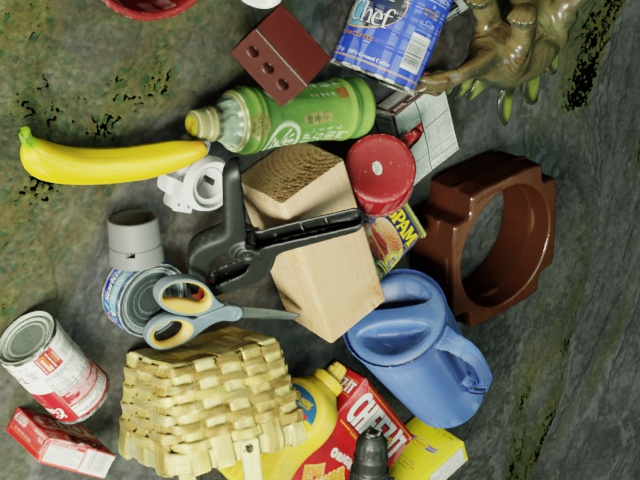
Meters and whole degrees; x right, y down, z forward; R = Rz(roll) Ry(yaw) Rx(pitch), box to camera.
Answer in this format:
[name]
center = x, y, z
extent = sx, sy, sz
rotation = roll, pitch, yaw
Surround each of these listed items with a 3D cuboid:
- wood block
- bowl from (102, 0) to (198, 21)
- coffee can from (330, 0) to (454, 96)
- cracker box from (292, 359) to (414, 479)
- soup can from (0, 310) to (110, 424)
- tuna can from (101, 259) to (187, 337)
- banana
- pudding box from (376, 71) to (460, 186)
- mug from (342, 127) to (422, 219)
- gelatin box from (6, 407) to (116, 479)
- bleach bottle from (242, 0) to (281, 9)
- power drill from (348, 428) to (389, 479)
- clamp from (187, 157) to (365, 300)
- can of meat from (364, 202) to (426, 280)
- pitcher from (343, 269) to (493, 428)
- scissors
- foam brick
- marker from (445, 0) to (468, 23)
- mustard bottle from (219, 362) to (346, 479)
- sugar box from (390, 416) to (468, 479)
[wood block]
center = -0.008, 0.001, 1.207
extent = 0.090, 0.090, 0.206
rotation = -38, 131, -23
[bowl]
center = -0.161, -0.282, 0.958
extent = 0.161, 0.055, 0.162
rotation = -19, 121, -35
[coffee can]
center = 0.084, -0.241, 1.165
extent = 0.102, 0.103, 0.140
rotation = 16, 99, -45
[cracker box]
center = 0.009, 0.287, 1.370
extent = 0.213, 0.072, 0.164
rotation = -50, 135, -13
[soup can]
center = -0.262, 0.126, 1.053
extent = 0.068, 0.069, 0.102
rotation = -45, 133, -17
[tuna can]
center = -0.183, 0.057, 1.116
extent = 0.085, 0.034, 0.086
rotation = -19, 122, -34
[banana]
center = -0.203, -0.076, 1.013
extent = 0.197, 0.070, 0.037
rotation = -2, 75, -40
[pudding box]
center = 0.118, -0.134, 1.293
extent = 0.090, 0.039, 0.113
rotation = -39, 133, -23
[mug]
center = 0.074, -0.083, 1.213
extent = 0.117, 0.093, 0.081
rotation = -43, 177, -5
[gelatin box]
center = -0.263, 0.206, 1.086
extent = 0.089, 0.073, 0.030
rotation = 30, 87, -45
[bleach bottle]
center = 0.019, -0.329, 1.095
extent = 0.250, 0.068, 0.102
rotation = -32, 131, -30
[power drill]
center = 0.011, 0.334, 1.300
extent = 0.187, 0.057, 0.184
rotation = -17, 120, -37
[clamp]
center = -0.065, 0.003, 1.104
extent = 0.164, 0.036, 0.210
rotation = 17, 138, -25
[can of meat]
center = 0.070, -0.012, 1.295
extent = 0.084, 0.058, 0.102
rotation = -46, 133, -12
[pitcher]
center = 0.139, 0.153, 1.362
extent = 0.145, 0.149, 0.242
rotation = -24, 142, 10
[scissors]
center = -0.111, 0.091, 1.152
extent = 0.201, 0.016, 0.096
rotation = 28, 101, -46
[foam brick]
center = -0.039, -0.185, 1.067
extent = 0.078, 0.053, 0.051
rotation = 46, 53, -11
[marker]
center = 0.127, -0.253, 1.258
extent = 0.121, 0.020, 0.020
rotation = -36, 130, -24
[mustard bottle]
center = -0.036, 0.223, 1.282
extent = 0.191, 0.096, 0.058
rotation = -48, 133, -14
[sugar box]
center = 0.108, 0.322, 1.462
extent = 0.176, 0.093, 0.048
rotation = -35, 129, -25
